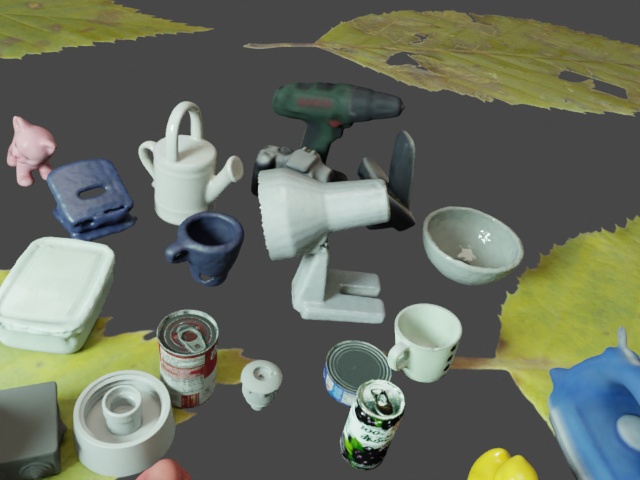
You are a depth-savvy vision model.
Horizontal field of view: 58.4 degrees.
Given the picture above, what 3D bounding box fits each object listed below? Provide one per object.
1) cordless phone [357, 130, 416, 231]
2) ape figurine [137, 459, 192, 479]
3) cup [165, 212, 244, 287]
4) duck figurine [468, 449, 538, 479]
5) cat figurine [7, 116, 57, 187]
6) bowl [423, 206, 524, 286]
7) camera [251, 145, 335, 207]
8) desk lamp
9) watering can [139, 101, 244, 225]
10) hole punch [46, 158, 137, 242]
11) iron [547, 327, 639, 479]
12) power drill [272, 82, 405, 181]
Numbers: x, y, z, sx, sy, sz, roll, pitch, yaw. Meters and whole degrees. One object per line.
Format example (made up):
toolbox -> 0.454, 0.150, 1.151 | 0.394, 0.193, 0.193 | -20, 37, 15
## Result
cordless phone -> 0.125, -0.121, 1.000 | 0.094, 0.185, 0.147 | -5, 41, -20
ape figurine -> -0.151, 0.245, 0.551 | 0.077, 0.092, 0.076 | 14, 38, 4
cup -> -0.167, 0.025, 0.817 | 0.091, 0.095, 0.118 | 37, 45, 29
duck figurine -> 0.205, 0.267, 0.619 | 0.077, 0.086, 0.104 | 10, 38, -2
cat figurine -> -0.479, -0.157, 0.946 | 0.067, 0.118, 0.127 | -21, 48, -34
bowl -> 0.242, 0.021, 0.942 | 0.167, 0.075, 0.167 | 7, 38, -5
camera -> -0.060, -0.101, 0.996 | 0.143, 0.101, 0.137 | 21, 39, 12
desk lamp -> 0.007, 0.003, 0.793 | 0.203, 0.213, 0.118 | 5, 39, -8
watering can -> -0.207, -0.127, 0.916 | 0.173, 0.194, 0.101 | 6, 39, -7
hole punch -> -0.349, -0.063, 0.884 | 0.109, 0.091, 0.100 | -24, 50, -36
iron -> 0.369, 0.232, 0.659 | 0.119, 0.141, 0.258 | 4, 39, -9
power drill -> 0.022, -0.190, 1.041 | 0.229, 0.208, 0.076 | 16, 39, 6
